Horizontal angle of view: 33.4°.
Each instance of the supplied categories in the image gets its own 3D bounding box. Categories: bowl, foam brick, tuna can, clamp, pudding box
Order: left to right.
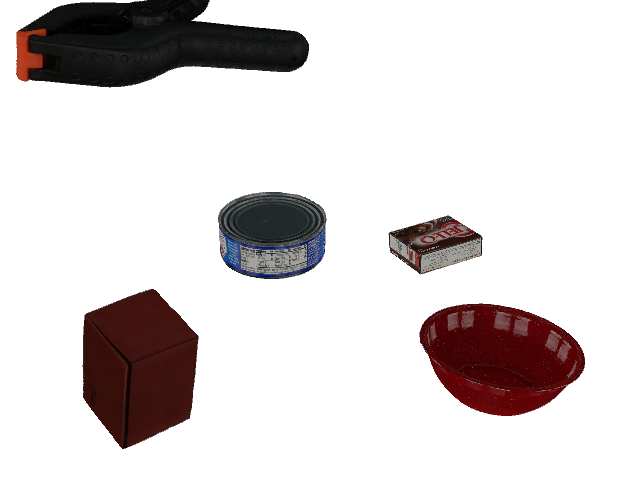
[{"bbox_3d":[-0.114,0.080,0.669,0.051,0.078,0.053,-21,48,-34],"label":"foam brick"},{"bbox_3d":[-0.106,-0.128,0.645,0.171,0.039,0.120,-9,30,-30],"label":"clamp"},{"bbox_3d":[-0.038,-0.004,0.849,0.086,0.034,0.086,0,30,0],"label":"tuna can"},{"bbox_3d":[0.172,0.005,1.598,0.113,0.039,0.090,-18,28,-22],"label":"pudding box"},{"bbox_3d":[0.175,0.124,1.053,0.162,0.055,0.162,4,26,-2],"label":"bowl"}]
